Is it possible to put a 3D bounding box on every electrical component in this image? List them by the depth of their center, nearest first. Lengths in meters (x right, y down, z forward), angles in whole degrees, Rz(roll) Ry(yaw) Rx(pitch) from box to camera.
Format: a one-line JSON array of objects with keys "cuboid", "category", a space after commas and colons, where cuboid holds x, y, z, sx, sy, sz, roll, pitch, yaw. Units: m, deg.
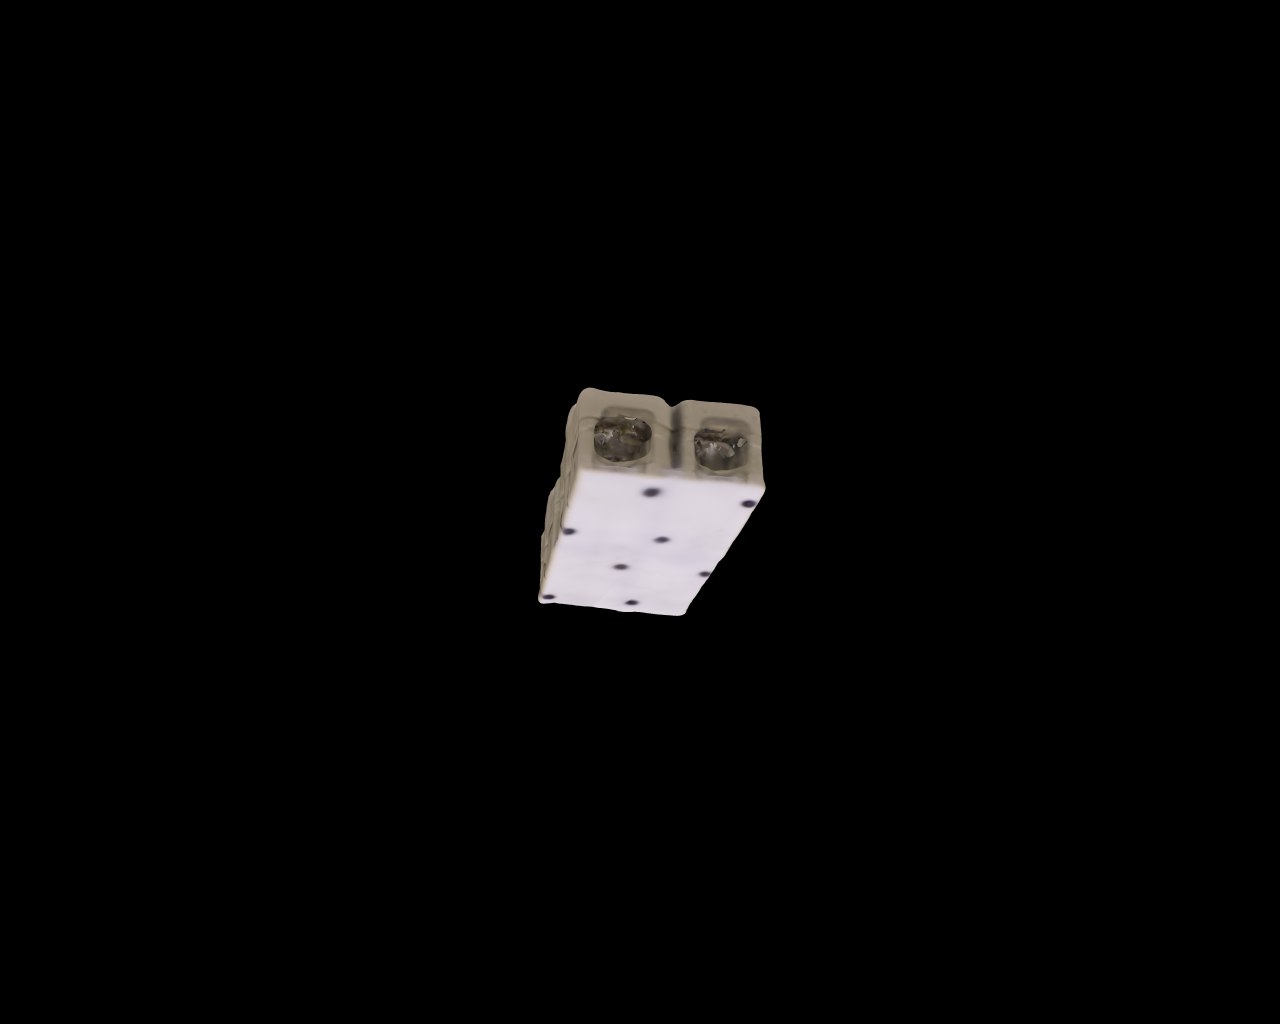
[{"cuboid": [0.001, -0.003, 0.650, 0.105, 0.060, 0.186, 5, -28, -10], "category": "electrical component"}]
